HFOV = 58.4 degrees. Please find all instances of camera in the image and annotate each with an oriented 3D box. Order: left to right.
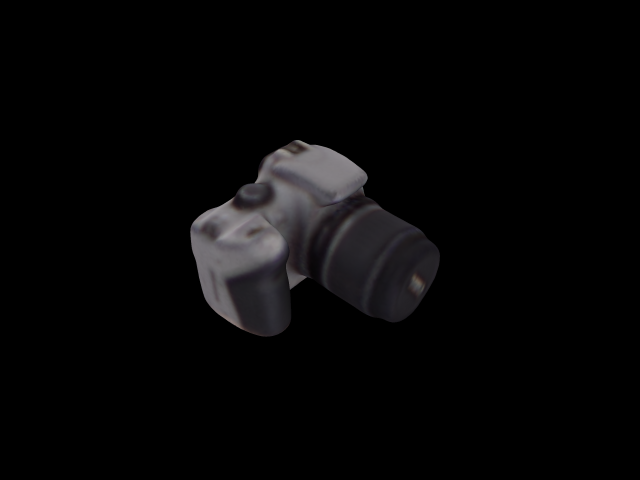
[{"bbox_3d":[0.004,0.001,0.400,0.136,0.101,0.143,31,51,30],"label":"camera"}]
